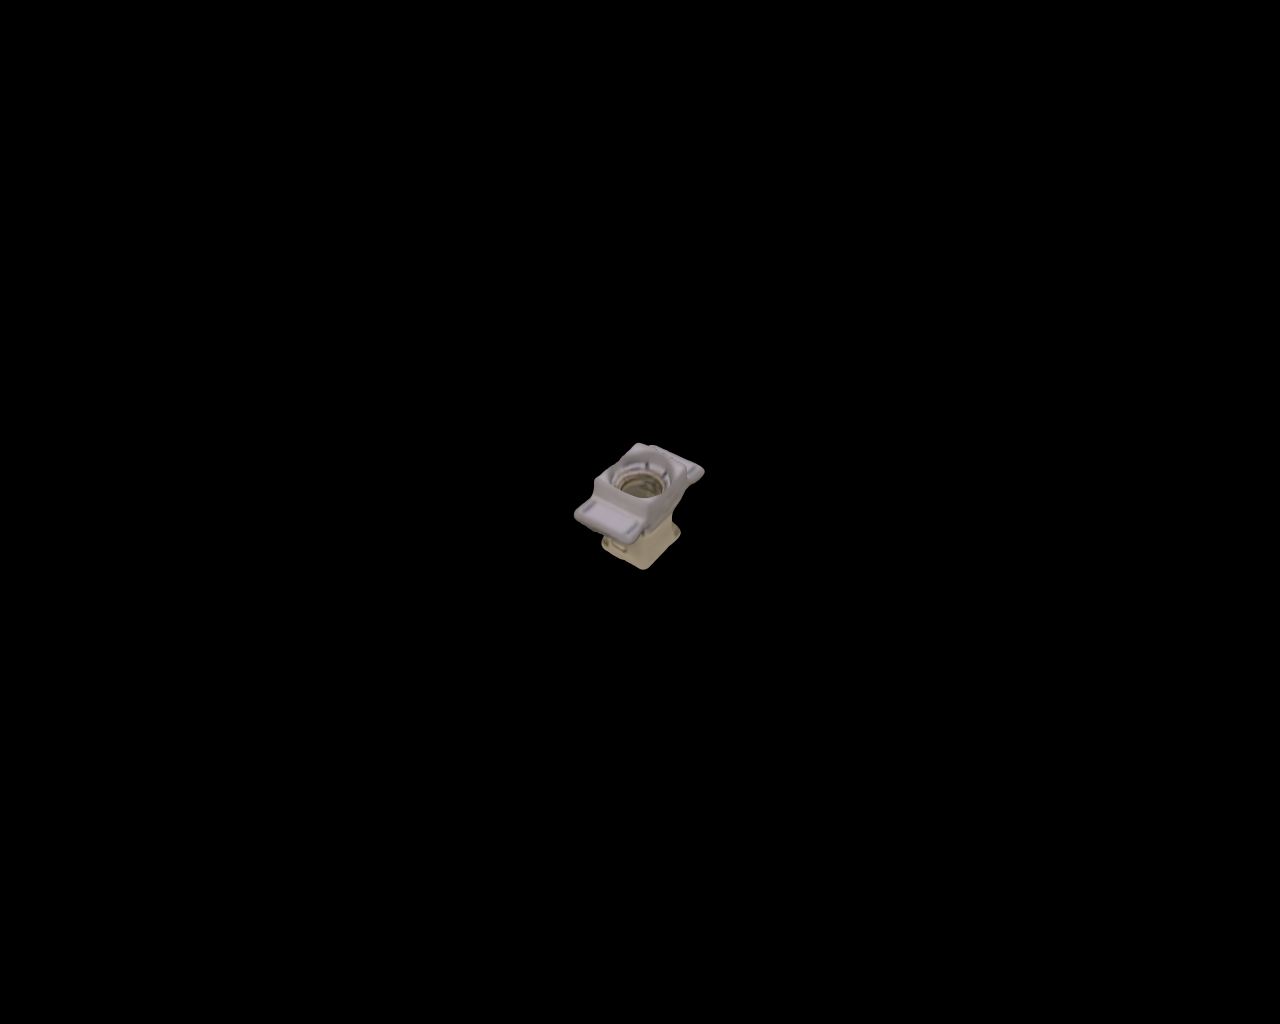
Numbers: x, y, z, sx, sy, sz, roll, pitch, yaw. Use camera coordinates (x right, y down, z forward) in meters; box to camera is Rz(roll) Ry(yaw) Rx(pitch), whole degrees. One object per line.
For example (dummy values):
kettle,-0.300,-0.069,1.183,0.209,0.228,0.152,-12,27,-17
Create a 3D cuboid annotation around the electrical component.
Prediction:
electrical component,0.001,-0.003,0.650,0.042,0.063,0.081,27,50,26
